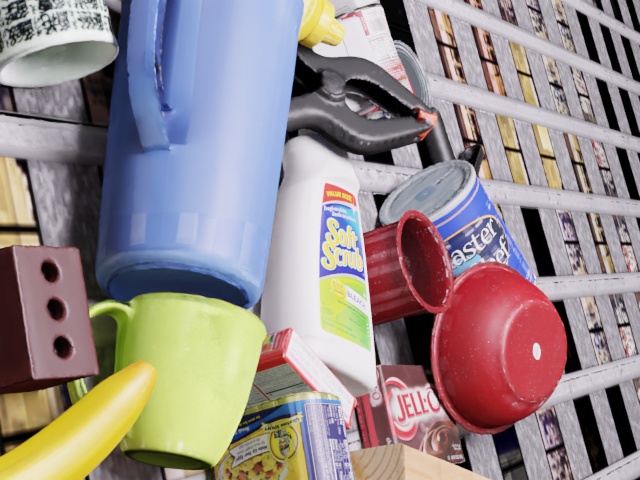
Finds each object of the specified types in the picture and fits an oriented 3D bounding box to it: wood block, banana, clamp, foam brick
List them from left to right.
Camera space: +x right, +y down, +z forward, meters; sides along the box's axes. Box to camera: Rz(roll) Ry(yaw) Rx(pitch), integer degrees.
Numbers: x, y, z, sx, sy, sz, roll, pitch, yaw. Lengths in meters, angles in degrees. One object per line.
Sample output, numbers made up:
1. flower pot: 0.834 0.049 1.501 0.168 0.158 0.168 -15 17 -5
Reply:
1. banana: -0.161 0.121 0.559 0.037 0.070 0.197 36 31 24
2. foam brick: -0.166 0.045 0.606 0.052 0.051 0.078 4 70 -56
3. clamp: -0.002 -0.115 0.891 0.209 0.036 0.164 21 56 -15
4. wood block: 0.087 0.235 0.862 0.205 0.090 0.091 32 50 -46
5. clamp: 0.155 -0.054 1.174 0.120 0.039 0.171 13 66 -48

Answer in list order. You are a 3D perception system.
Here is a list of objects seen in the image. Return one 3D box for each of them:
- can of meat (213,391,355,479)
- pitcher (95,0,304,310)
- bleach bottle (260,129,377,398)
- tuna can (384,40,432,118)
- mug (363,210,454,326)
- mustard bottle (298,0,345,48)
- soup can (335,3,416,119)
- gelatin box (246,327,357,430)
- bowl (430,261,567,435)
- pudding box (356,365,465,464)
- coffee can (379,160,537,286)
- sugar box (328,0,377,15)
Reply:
1. can of meat: -0.026 0.154 0.719 0.057 0.102 0.084 16 59 -52
2. pitcher: -0.087 -0.077 0.720 0.149 0.145 0.243 18 60 -27
3. bleach bottle: -0.006 0.001 0.872 0.102 0.068 0.251 31 46 -43
4. tuna can: 0.081 -0.164 1.120 0.086 0.034 0.086 33 48 -45
5. mug: 0.065 0.027 0.946 0.117 0.082 0.093 -30 99 -58
6. mustard bottle: -0.059 -0.203 0.840 0.191 0.058 0.096 24 82 -29
7. soup can: 0.046 -0.170 1.037 0.068 0.069 0.102 -22 92 -59
8. gelatin box: -0.027 0.107 0.767 0.089 0.073 0.030 50 37 -30
9. bowl: 0.175 0.100 0.973 0.161 0.055 0.162 1 88 -40
10. pudding box: 0.077 0.157 0.936 0.113 0.039 0.090 11 64 -55
11. coffee can: 0.136 0.007 1.047 0.140 0.103 0.102 56 35 -24
12. sugar box: 0.005 -0.314 1.073 0.093 0.048 0.176 -45 115 -56
